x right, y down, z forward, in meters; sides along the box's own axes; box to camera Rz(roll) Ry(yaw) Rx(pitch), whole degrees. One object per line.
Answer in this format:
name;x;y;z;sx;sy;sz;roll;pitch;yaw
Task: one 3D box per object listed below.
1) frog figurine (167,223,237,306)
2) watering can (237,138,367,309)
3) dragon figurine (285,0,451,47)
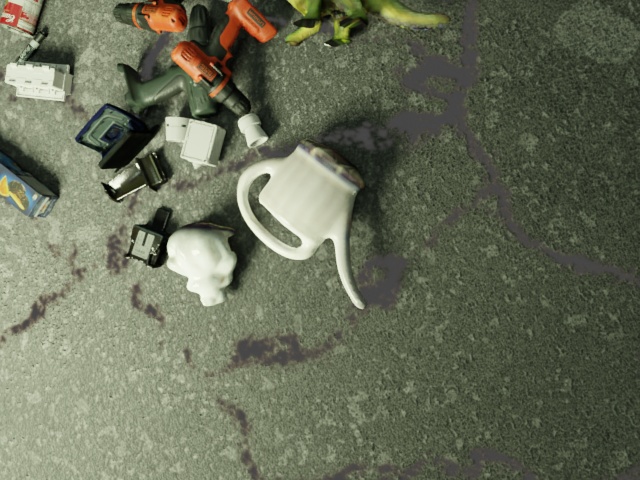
frog figurine;-0.234;0.049;1.020;0.137;0.121;0.161;2;77;-8
watering can;0.003;-0.049;0.981;0.349;0.104;0.223;39;95;10
dragon figurine;0.042;-0.504;0.997;0.410;0.121;0.245;2;81;10
